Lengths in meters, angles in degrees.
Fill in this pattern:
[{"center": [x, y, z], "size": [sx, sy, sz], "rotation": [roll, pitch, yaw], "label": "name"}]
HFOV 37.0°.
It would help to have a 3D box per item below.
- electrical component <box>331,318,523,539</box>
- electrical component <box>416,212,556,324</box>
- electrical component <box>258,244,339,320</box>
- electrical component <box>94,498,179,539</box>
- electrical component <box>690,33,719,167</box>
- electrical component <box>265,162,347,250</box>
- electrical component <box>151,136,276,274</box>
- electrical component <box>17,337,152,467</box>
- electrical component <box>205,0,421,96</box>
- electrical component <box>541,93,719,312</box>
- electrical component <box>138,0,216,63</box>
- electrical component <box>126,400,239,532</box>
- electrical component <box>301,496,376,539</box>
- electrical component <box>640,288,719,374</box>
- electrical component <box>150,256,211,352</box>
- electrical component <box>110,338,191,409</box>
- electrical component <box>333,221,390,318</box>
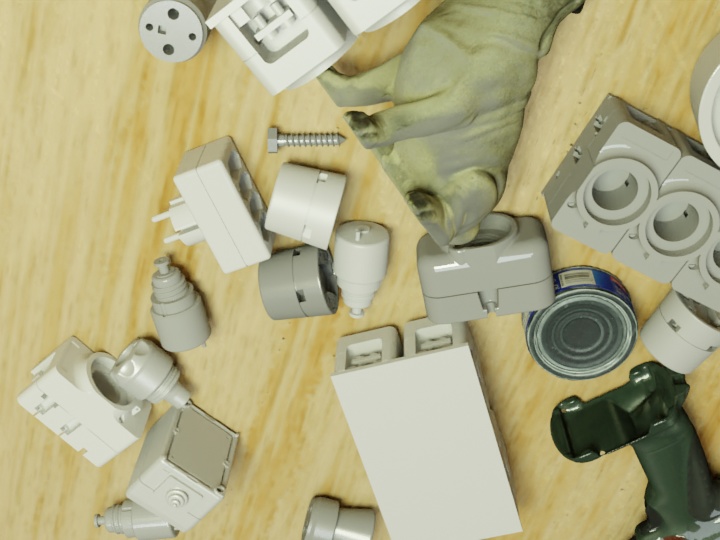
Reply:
[{"center": [0.056, 0.130, 0.861], "size": [0.105, 0.060, 0.186], "rotation": [-14, 118, 10], "label": "electrical component"}, {"center": [0.091, -0.003, 0.787], "size": [0.095, 0.053, 0.059], "rotation": [-9, 119, 7], "label": "electrical component"}, {"center": [-0.046, 0.010, 0.801], "size": [0.047, 0.055, 0.055], "rotation": [-10, 119, 12], "label": "electrical component"}, {"center": [-0.190, 0.213, 0.929], "size": [0.078, 0.040, 0.040], "rotation": [-6, 119, 6], "label": "electrical component"}, {"center": [0.272, -0.118, 0.712], "size": [0.108, 0.060, 0.108], "rotation": [1, 119, 2], "label": "electrical component"}, {"center": [-0.039, -0.047, 0.769], "size": [0.047, 0.055, 0.055], "rotation": [16, 119, -2], "label": "electrical component"}, {"center": [-0.113, -0.041, 0.778], "size": [0.076, 0.047, 0.083], "rotation": [-19, 117, 13], "label": "electrical component"}, {"center": [-0.217, 0.104, 0.862], "size": [0.056, 0.050, 0.089], "rotation": [-37, 112, 21], "label": "electrical component"}, {"center": [-0.015, -0.176, 0.618], "size": [0.105, 0.186, 0.060], "rotation": [-33, 113, 19], "label": "electrical component"}, {"center": [0.217, -0.044, 0.755], "size": [0.150, 0.061, 0.089], "rotation": [25, 117, -12], "label": "electrical component"}, {"center": [-0.119, -0.164, 0.704], "size": [0.045, 0.055, 0.045], "rotation": [1, 120, 2], "label": "electrical component"}, {"center": [-0.145, 0.163, 0.866], "size": [0.062, 0.096, 0.061], "rotation": [37, 115, -17], "label": "electrical component"}, {"center": [-0.019, 0.221, 0.924], "size": [0.055, 0.045, 0.045], "rotation": [15, 119, -6], "label": "electrical component"}, {"center": [0.245, 0.045, 0.809], "size": [0.055, 0.055, 0.047], "rotation": [27, 121, -12], "label": "electrical component"}, {"center": [-0.141, 0.026, 0.821], "size": [0.040, 0.040, 0.078], "rotation": [-9, 119, 7], "label": "electrical component"}, {"center": [-0.163, 0.086, 0.854], "size": [0.062, 0.043, 0.043], "rotation": [41, 113, -20], "label": "electrical component"}, {"center": [0.000, 0.000, 0.801], "size": [0.040, 0.040, 0.078], "rotation": [4, 120, 0], "label": "electrical component"}]
